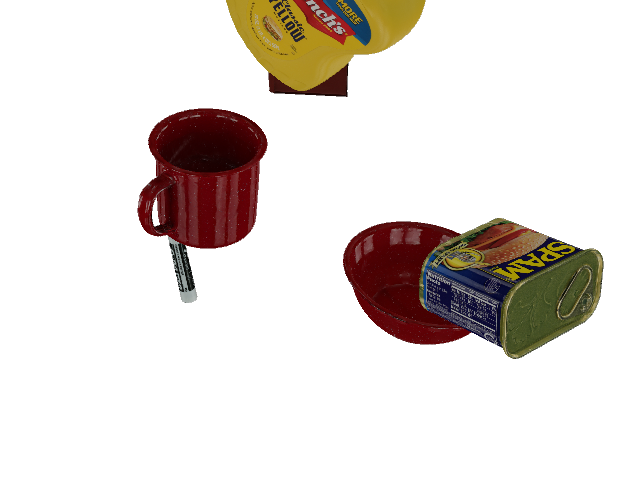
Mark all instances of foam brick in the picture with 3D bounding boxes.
[{"bbox_3d":[-0.013,-0.176,1.098,0.078,0.051,0.053,2,11,-9],"label":"foam brick"}]

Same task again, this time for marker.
[{"bbox_3d":[-0.159,0.016,1.203,0.020,0.121,0.020,-6,30,3],"label":"marker"}]

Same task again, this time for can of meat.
[{"bbox_3d":[0.131,0.029,0.744,0.101,0.057,0.084,-22,32,-34],"label":"can of meat"}]

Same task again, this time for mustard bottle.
[{"bbox_3d":[0.012,-0.155,0.643,0.058,0.096,0.192,-38,11,-26],"label":"mustard bottle"}]

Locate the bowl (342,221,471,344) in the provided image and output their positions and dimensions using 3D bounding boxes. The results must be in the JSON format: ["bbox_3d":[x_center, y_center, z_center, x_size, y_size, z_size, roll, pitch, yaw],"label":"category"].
[{"bbox_3d":[0.097,0.050,1.030,0.162,0.055,0.162,7,36,-6],"label":"bowl"}]

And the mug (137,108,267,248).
[{"bbox_3d":[-0.099,-0.042,0.854,0.093,0.081,0.117,30,46,26],"label":"mug"}]
